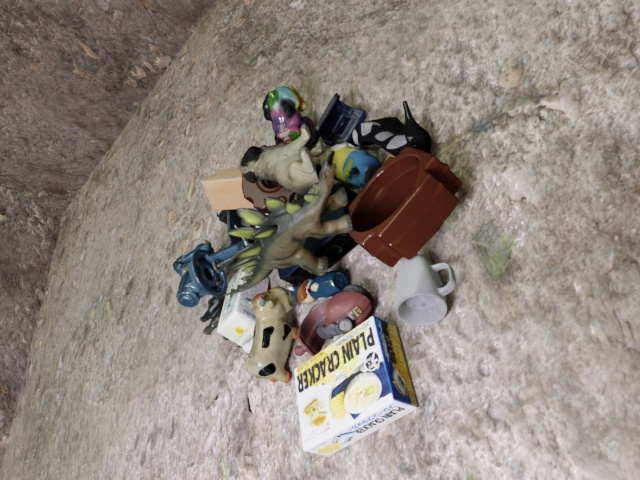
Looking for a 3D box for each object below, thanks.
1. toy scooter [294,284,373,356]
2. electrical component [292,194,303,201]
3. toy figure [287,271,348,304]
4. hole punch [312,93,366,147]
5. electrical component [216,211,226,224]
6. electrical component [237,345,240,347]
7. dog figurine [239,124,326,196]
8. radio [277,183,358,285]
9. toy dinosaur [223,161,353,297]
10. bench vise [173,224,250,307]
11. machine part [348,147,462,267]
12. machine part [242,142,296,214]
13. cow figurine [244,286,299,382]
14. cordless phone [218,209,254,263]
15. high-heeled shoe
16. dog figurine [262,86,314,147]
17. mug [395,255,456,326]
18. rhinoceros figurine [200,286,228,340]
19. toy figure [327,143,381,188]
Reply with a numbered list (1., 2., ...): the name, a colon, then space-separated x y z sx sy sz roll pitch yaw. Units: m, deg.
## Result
1. toy scooter: 0.015 0.159 1.012 0.184 0.075 0.135 -29 15 45
2. electrical component: -0.048 -0.048 1.165 0.078 0.045 0.102 114 167 -55
3. toy figure: -0.009 0.102 1.118 0.154 0.064 0.058 -23 45 46
4. hole punch: 0.046 -0.282 1.307 0.142 0.092 0.116 -63 5 3
5. electrical component: -0.253 -0.124 1.595 0.134 0.058 0.115 -47 39 21
6. electrical component: -0.178 0.212 1.300 0.063 0.021 0.094 -24 49 42
7. dog figurine: -0.085 -0.142 1.177 0.191 0.121 0.172 -21 48 20
8. radio: -0.002 -0.004 1.177 0.229 0.073 0.131 -43 40 29
9. toy dinosaur: -0.076 0.005 1.038 0.471 0.198 0.105 121 147 -50
10. bench vise: -0.252 0.055 1.304 0.241 0.128 0.224 -27 20 21
11. machine part: 0.145 -0.061 0.972 0.201 0.087 0.201 -52 20 6
12. machine part: -0.105 -0.147 1.275 0.180 0.056 0.179 -6 75 22
13. cow figurine: -0.107 0.192 1.130 0.086 0.127 0.195 -7 64 47
14. cordless phone: -0.260 0.015 1.491 0.184 0.088 0.147 -44 39 31
15. high-heeled shoe: 0.147 -0.194 1.141 0.249 0.086 0.145 -23 79 65
16. dog figurine: -0.080 -0.269 1.372 0.109 0.191 0.219 -18 38 15
17. mug: 0.173 0.071 0.892 0.109 0.080 0.107 -42 29 32
18. rhinoceros figurine: -0.252 0.170 1.363 0.112 0.073 0.190 -64 23 17
19. toy figure: 0.074 -0.158 1.175 0.089 0.082 0.180 -56 37 6
